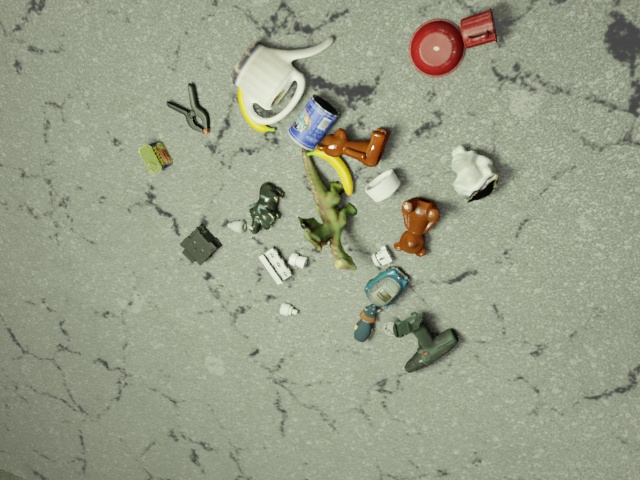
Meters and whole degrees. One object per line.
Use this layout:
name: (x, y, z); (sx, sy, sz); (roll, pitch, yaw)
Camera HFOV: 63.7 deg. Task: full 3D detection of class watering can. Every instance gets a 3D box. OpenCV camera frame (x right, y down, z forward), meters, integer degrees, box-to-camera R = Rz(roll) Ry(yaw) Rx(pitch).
watering can: (-0.131, -0.524, 1.577); (0.224, 0.105, 0.344); (38, 104, 0)

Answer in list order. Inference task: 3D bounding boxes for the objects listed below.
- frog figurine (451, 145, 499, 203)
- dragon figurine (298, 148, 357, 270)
frog figurine: (0.447, -0.200, 1.533); (0.135, 0.123, 0.162); (-55, 53, 35)
dragon figurine: (0.005, -0.082, 1.622); (0.121, 0.247, 0.407); (-26, 103, 29)
